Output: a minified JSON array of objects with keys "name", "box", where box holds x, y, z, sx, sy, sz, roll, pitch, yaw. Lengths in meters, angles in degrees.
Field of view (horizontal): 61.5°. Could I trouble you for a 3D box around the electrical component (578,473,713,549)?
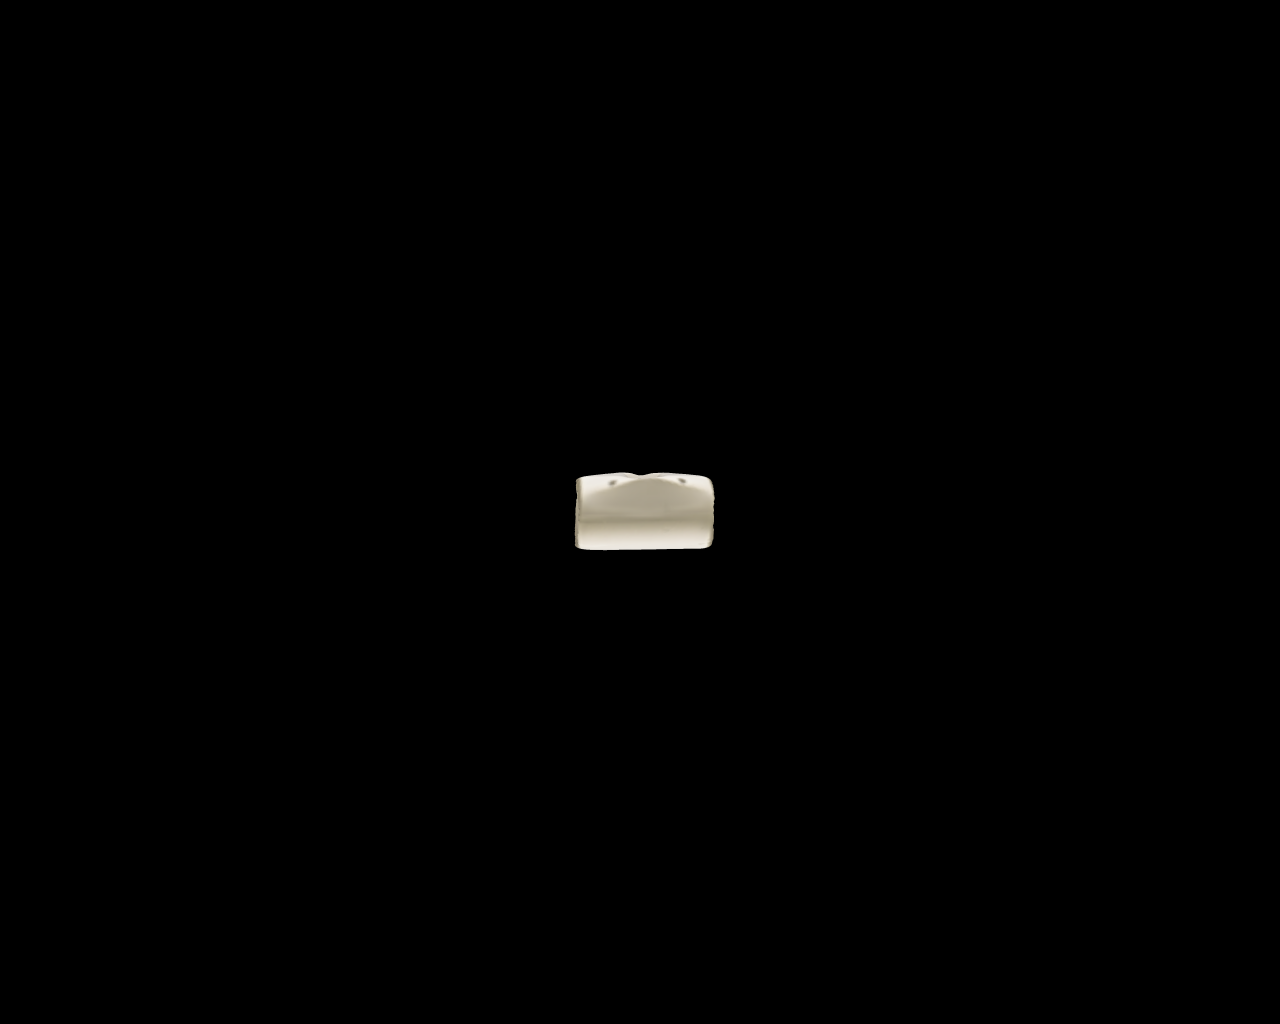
[{"name":"electrical component","box":[0.001,-0.003,0.650,0.077,0.043,0.079,-1,8,-5]}]
